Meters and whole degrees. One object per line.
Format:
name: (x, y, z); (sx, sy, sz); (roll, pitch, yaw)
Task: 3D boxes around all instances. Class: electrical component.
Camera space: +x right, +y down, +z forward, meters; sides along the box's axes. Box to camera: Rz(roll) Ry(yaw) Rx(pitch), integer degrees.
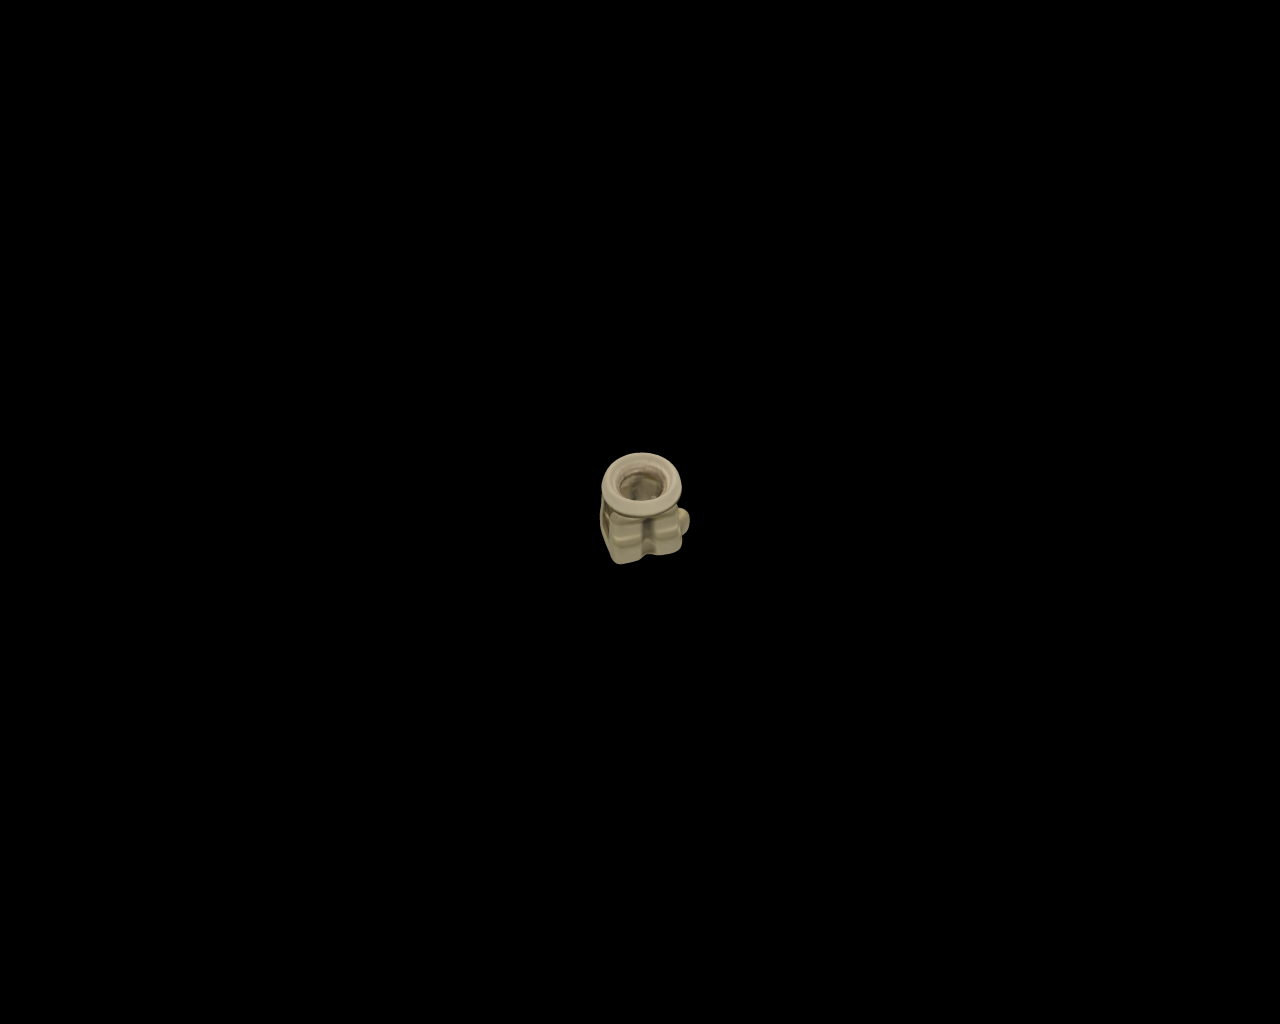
electrical component: (0.001, -0.003, 0.650); (0.066, 0.055, 0.048); (-13, 47, -12)
